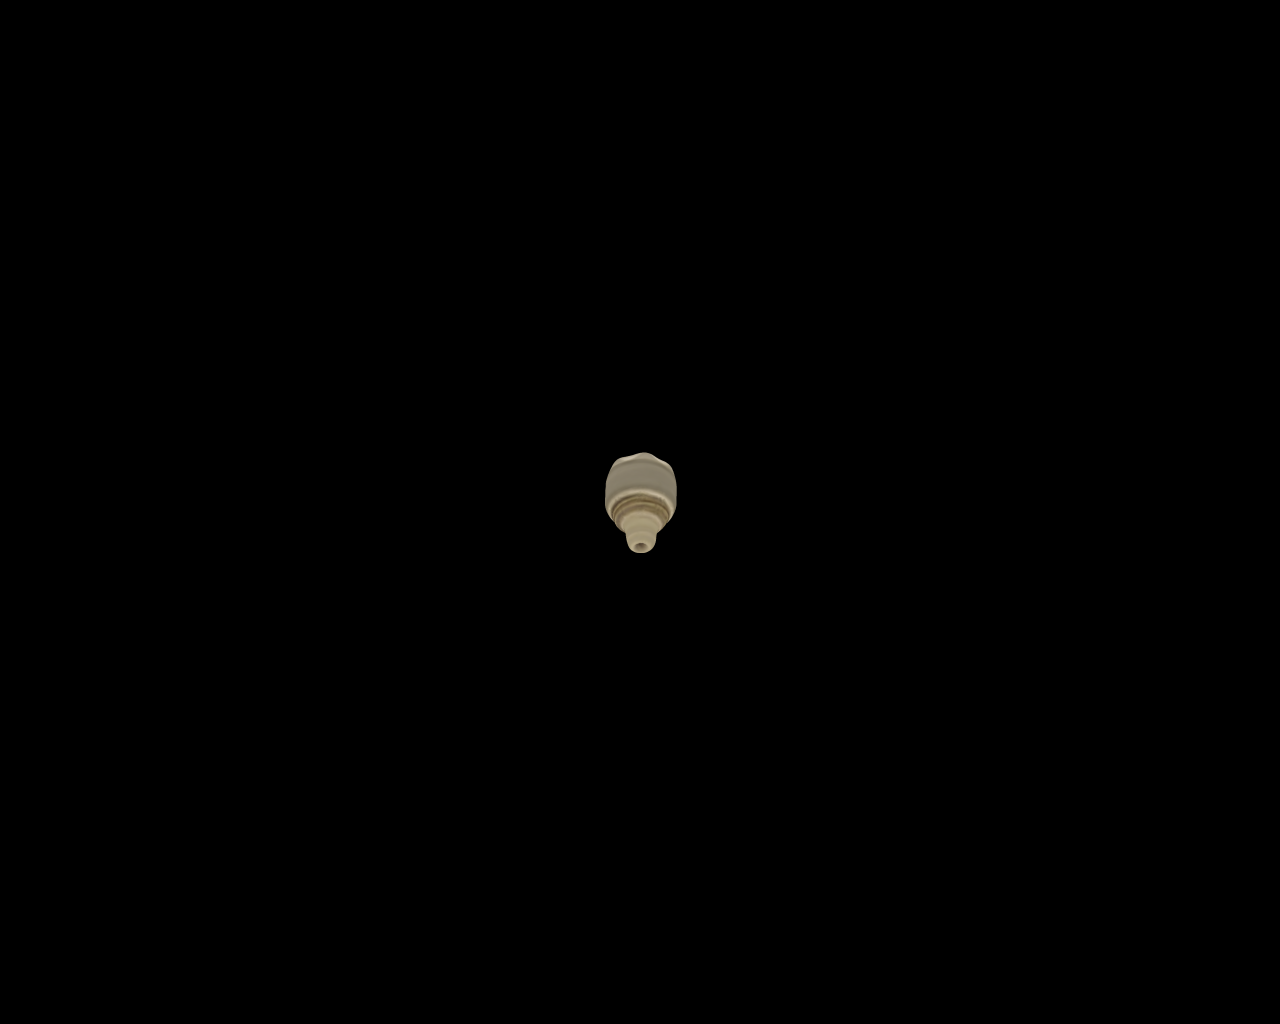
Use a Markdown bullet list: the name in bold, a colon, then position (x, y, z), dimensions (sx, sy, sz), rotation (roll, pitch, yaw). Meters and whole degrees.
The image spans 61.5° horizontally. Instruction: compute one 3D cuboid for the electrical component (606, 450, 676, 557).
- **electrical component**: position (0.001, -0.003, 0.650), dimensions (0.043, 0.062, 0.043), rotation (0, -38, 0)
